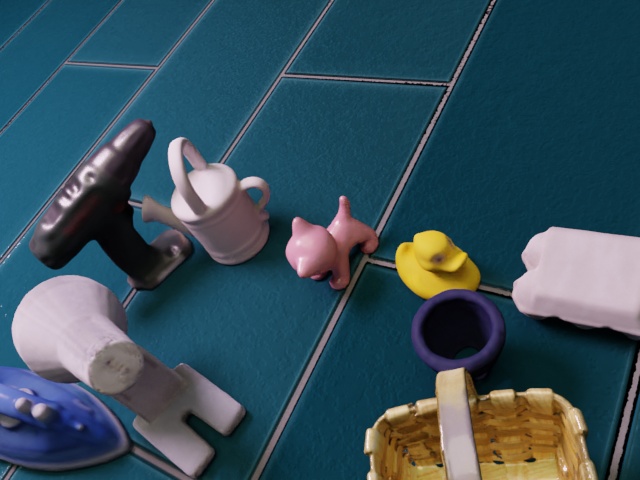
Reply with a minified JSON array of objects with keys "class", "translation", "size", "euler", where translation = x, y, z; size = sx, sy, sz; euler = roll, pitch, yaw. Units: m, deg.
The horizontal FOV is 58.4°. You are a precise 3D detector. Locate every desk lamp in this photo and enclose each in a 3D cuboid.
[{"class":"desk lamp","translation":[-0.219,0.146,0.649],"size":[0.202,0.214,0.118],"euler":[22,67,35]}]

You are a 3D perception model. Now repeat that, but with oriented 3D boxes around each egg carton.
[{"class":"egg carton","translation":[0.284,0.045,0.598],"size":[0.149,0.070,0.107],"euler":[9,59,29]}]

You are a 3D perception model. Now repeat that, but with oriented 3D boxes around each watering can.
[{"class":"watering can","translation":[-0.159,-0.054,0.784],"size":[0.173,0.195,0.100],"euler":[-32,49,-1]}]

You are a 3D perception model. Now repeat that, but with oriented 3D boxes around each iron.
[{"class":"iron","translation":[-0.371,0.211,0.715],"size":[0.257,0.142,0.119],"euler":[3,57,26]}]

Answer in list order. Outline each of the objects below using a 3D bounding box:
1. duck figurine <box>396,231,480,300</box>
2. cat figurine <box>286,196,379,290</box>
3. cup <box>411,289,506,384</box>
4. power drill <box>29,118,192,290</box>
[{"class":"duck figurine","translation":[0.132,0.021,0.672],"size":[0.104,0.086,0.077],"euler":[22,67,35]},{"class":"cat figurine","translation":[0.007,0.003,0.720],"size":[0.067,0.118,0.128],"euler":[23,67,35]},{"class":"cup","translation":[0.146,0.122,0.584],"size":[0.091,0.095,0.118],"euler":[-5,54,20]},{"class":"power drill","translation":[-0.276,-0.030,0.809],"size":[0.230,0.209,0.075],"euler":[-46,51,-13]}]
